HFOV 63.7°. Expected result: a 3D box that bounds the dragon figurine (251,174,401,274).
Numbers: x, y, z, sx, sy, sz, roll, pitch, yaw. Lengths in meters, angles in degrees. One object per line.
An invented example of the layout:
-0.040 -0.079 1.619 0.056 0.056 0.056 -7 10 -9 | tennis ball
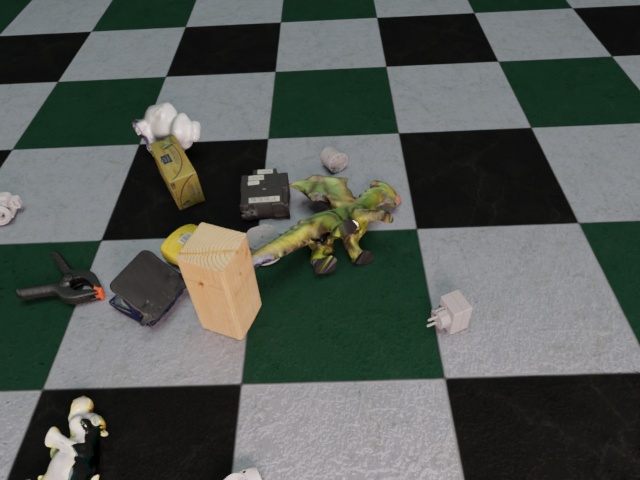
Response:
0.003 -0.056 1.110 0.411 0.119 0.248 -9 39 -17 | dragon figurine

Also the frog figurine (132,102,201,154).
-0.378 -0.291 1.332 0.159 0.136 0.124 -14 15 16 | frog figurine
